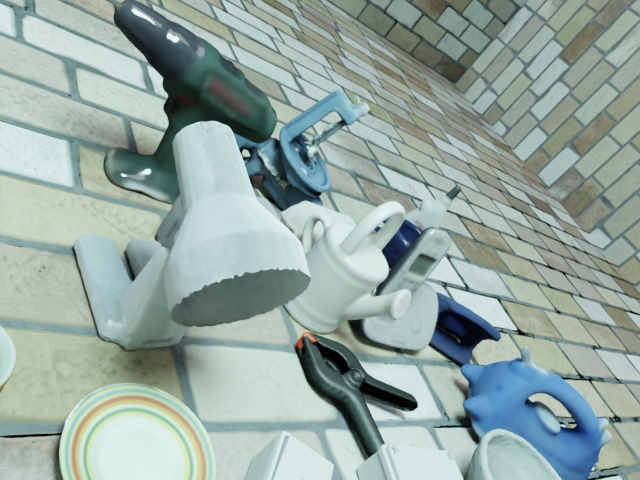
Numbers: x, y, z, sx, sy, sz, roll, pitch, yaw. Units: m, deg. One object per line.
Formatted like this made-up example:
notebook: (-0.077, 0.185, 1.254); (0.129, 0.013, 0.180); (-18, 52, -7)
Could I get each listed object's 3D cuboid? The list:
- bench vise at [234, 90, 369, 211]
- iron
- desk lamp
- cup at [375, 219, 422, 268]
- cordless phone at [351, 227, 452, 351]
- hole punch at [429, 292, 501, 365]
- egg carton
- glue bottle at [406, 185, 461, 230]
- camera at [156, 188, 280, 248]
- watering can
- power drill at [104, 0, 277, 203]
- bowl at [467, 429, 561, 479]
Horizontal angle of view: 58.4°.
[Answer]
bench vise: (-0.042, -0.154, 0.870); (0.208, 0.219, 0.121); (29, 29, -23)
iron: (0.328, 0.260, 0.823); (0.259, 0.141, 0.118); (37, 27, -9)
desk lamp: (-0.123, 0.012, 0.526); (0.118, 0.213, 0.203); (7, 42, -48)
cup: (0.117, 0.016, 0.963); (0.118, 0.095, 0.091); (35, 27, -11)
cordless phone: (0.140, 0.069, 0.814); (0.148, 0.185, 0.094); (18, 35, -38)
hole punch: (0.227, 0.132, 0.937); (0.109, 0.091, 0.101); (34, 28, -14)
egg carton: (0.008, 0.003, 0.867); (0.151, 0.069, 0.107); (16, 36, -40)
glue bottle: (0.198, -0.038, 1.061); (0.078, 0.173, 0.037); (37, 27, -8)
camera: (-0.097, 0.007, 0.691); (0.144, 0.100, 0.136); (2, 46, -51)
watering can: (0.046, 0.030, 0.739); (0.173, 0.193, 0.101); (42, 27, 2)
power drill: (-0.177, -0.152, 0.704); (0.230, 0.208, 0.075); (19, 34, -36)
bowl: (0.231, 0.319, 0.682); (0.168, 0.074, 0.167); (31, 28, -19)
